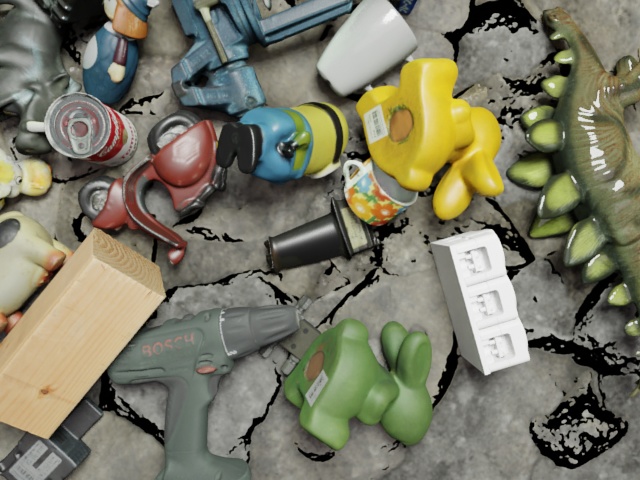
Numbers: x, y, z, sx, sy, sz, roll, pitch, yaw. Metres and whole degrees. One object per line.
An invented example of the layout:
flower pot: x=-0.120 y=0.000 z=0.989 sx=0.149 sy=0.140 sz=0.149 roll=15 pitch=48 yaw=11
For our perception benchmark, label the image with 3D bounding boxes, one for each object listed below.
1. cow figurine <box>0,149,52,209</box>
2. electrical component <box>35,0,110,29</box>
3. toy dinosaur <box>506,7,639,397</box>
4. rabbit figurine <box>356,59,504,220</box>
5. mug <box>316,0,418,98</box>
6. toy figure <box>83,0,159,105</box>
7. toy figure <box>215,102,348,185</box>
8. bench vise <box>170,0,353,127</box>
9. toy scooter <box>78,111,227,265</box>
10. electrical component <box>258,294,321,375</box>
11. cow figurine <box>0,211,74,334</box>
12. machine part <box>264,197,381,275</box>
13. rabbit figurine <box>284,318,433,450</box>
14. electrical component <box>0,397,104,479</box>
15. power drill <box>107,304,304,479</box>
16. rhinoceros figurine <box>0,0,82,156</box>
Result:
cow figurine: x=-0.400 y=-0.067 z=0.604 sx=0.167 sy=0.098 sz=0.068 roll=-13 pitch=86 yaw=-2
electrical component: x=-0.233 y=-0.298 z=0.583 sx=0.058 sy=0.115 sz=0.134 roll=53 pitch=51 yaw=-5
toy dinosaur: x=0.344 y=-0.060 z=0.636 sx=0.199 sy=0.105 sz=0.471 roll=-20 pitch=84 yaw=6
rabbit figurine: x=0.149 y=-0.113 z=0.601 sx=0.173 sy=0.122 sz=0.162 roll=-7 pitch=71 yaw=-41
mug: x=0.056 y=-0.212 z=0.633 sx=0.107 sy=0.081 sz=0.109 roll=-39 pitch=109 yaw=10
toy figure: x=-0.221 y=-0.225 z=0.597 sx=0.064 sy=0.058 sz=0.154 roll=42 pitch=121 yaw=16
toy figure: x=-0.030 y=-0.107 z=0.582 sx=0.082 sy=0.180 sz=0.089 roll=43 pitch=116 yaw=20
bench vise: x=-0.062 y=-0.242 z=0.601 sx=0.241 sy=0.129 sz=0.223 roll=-20 pitch=91 yaw=6
toy scooter: x=-0.175 y=-0.052 z=0.625 sx=0.184 sy=0.075 sz=0.135 roll=-39 pitch=93 yaw=3
electrical component: x=-0.030 y=0.115 z=0.662 sx=0.063 sy=0.021 sz=0.094 roll=38 pitch=89 yaw=-3
cow figurine: x=-0.393 y=0.050 z=0.613 sx=0.127 sy=0.085 sz=0.195 roll=42 pitch=86 yaw=1
machine part: x=-0.001 y=-0.002 z=0.653 sx=0.139 sy=0.039 sz=0.084 roll=-22 pitch=101 yaw=-3
rabbit figurine: x=0.066 y=0.171 z=0.640 sx=0.170 sy=0.121 sz=0.159 roll=31 pitch=83 yaw=-21
electrical component: x=-0.316 y=0.248 z=0.643 sx=0.119 sy=0.048 sz=0.075 roll=-42 pitch=93 yaw=1
power drill: x=-0.126 y=0.184 z=0.627 sx=0.232 sy=0.086 sz=0.207 roll=-5 pitch=97 yaw=3
rhinoceros figurine: x=-0.330 y=-0.190 z=0.610 sx=0.112 sy=0.073 sz=0.190 roll=5 pitch=80 yaw=-23
